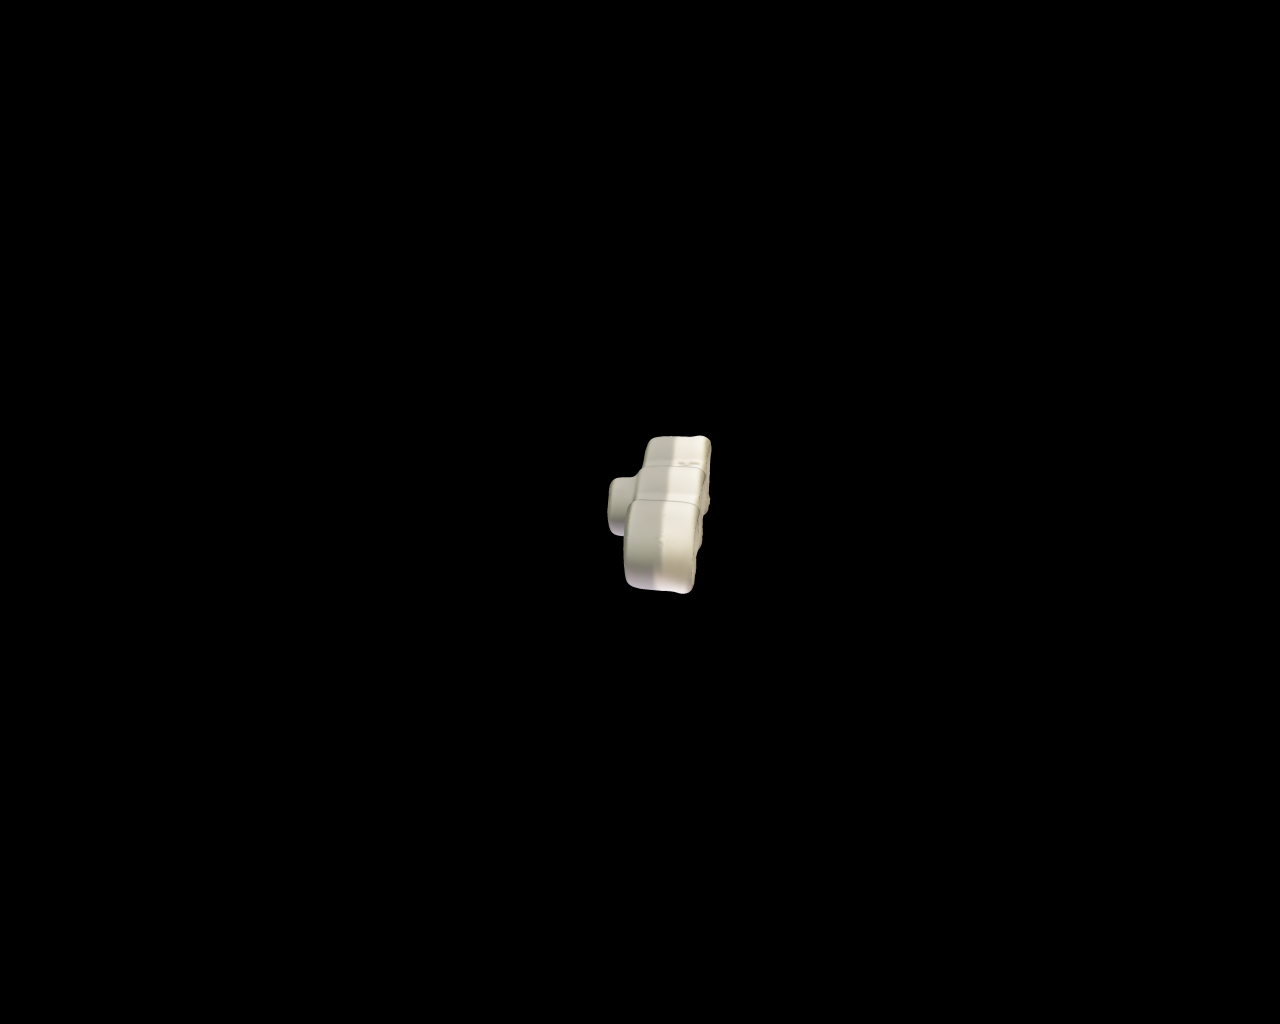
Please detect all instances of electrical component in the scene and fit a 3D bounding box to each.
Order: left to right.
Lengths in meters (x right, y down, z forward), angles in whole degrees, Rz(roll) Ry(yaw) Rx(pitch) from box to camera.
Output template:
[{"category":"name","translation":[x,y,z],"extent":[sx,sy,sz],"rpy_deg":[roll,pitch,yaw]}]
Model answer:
[{"category":"electrical component","translation":[0.001,-0.003,0.650],"extent":[0.074,0.052,0.138],"rpy_deg":[4,30,7]}]
